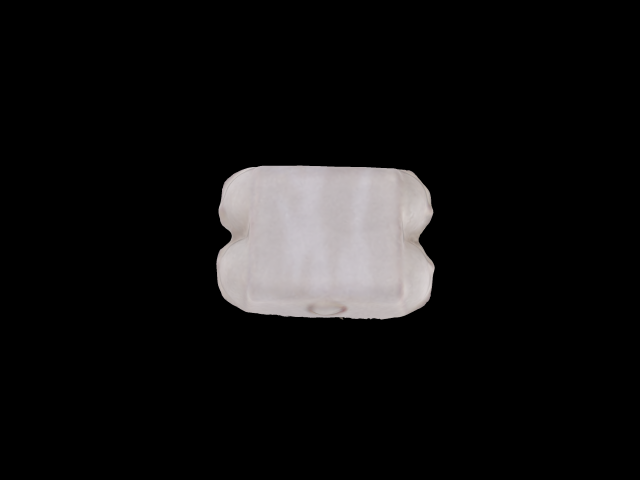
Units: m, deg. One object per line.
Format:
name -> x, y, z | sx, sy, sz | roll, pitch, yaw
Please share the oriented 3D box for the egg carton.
egg carton -> 0.004, 0.001, 0.400 | 0.150, 0.069, 0.107 | 0, 77, 0
